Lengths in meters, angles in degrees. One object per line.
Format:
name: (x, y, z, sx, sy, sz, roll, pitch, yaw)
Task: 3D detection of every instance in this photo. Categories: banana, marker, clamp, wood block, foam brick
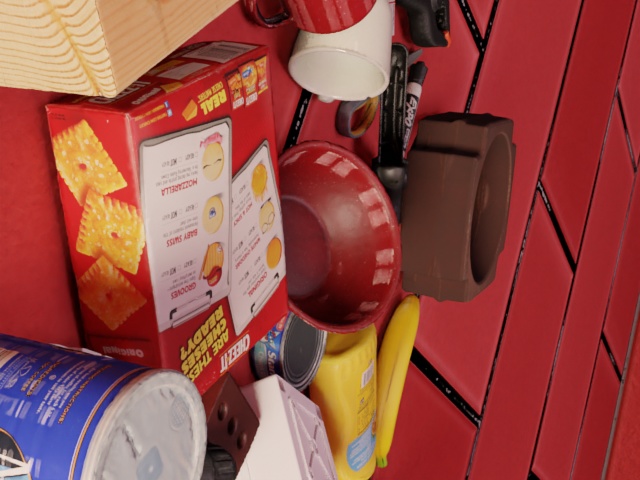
banana: (0.076, 0.153, 1.177, 0.069, 0.037, 0.198, 55, 48, -81)
marker: (0.093, -0.135, 1.134, 0.020, 0.020, 0.121, 43, 60, -60)
clamp: (0.110, -0.265, 1.106, 0.171, 0.039, 0.120, 47, 61, -66)
wood block: (-0.105, -0.173, 0.627, 0.205, 0.090, 0.091, -51, 143, -47)
foam brick: (-0.087, 0.136, 0.807, 0.053, 0.051, 0.078, -65, 150, -31)
clamp: (0.067, -0.060, 1.028, 0.210, 0.036, 0.164, 90, 5, -47)

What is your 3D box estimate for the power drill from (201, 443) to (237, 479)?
power drill: (-0.120, 0.225, 0.687, 0.184, 0.057, 0.187, 6, 74, -48)

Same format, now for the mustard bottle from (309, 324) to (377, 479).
mustard bottle: (0.024, 0.180, 1.046, 0.096, 0.058, 0.192, -44, 136, -59)

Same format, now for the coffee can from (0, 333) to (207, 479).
coffee can: (-0.146, 0.107, 0.570, 0.102, 0.140, 0.103, -31, 125, -59)

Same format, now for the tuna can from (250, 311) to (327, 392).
tuna can: (-0.027, 0.089, 0.939, 0.086, 0.034, 0.086, -31, 126, -58)

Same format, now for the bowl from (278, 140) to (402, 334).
bowl: (-0.006, 0.001, 0.889, 0.161, 0.055, 0.162, 13, 71, -41)

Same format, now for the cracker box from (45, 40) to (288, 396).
cracker box: (-0.095, -0.012, 0.724, 0.164, 0.072, 0.214, -41, 134, -52)

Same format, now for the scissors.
scissors: (0.061, -0.177, 1.058, 0.201, 0.016, 0.096, -56, 145, -42)

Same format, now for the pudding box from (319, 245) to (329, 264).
pudding box: (0.013, 0.014, 0.993, 0.113, 0.039, 0.090, -61, 147, -33)

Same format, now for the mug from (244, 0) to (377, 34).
mug: (-0.008, -0.209, 0.835, 0.117, 0.093, 0.081, -41, 149, -9)

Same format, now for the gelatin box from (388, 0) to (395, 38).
gelatin box: (0.040, -0.220, 0.986, 0.089, 0.030, 0.073, -30, 123, -59)
